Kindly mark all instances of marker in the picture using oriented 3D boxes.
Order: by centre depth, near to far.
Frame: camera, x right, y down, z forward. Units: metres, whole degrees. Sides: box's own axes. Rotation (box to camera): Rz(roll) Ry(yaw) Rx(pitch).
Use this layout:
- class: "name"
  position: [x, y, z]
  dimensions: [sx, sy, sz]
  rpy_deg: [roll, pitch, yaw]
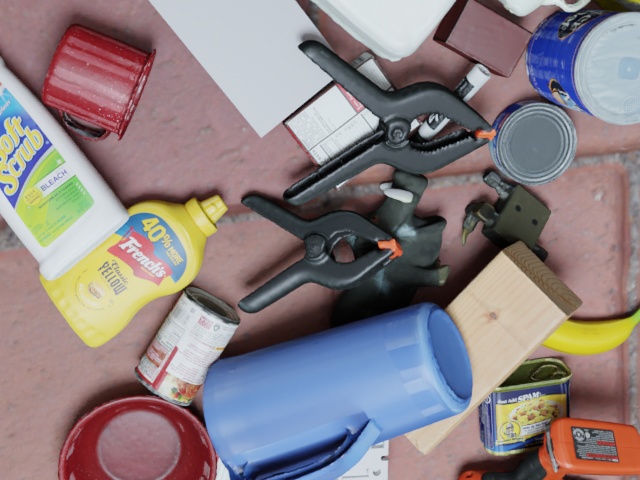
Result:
- class: "marker"
  position: [0.124, -0.127, 1.065]
  dimensions: [0.020, 0.020, 0.121]
  rpy_deg: [33, 124, -15]

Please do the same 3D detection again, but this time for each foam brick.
- class: "foam brick"
  position: [0.161, -0.202, 1.059]
  dimensions: [0.078, 0.053, 0.051]
  rpy_deg: [26, 99, -15]

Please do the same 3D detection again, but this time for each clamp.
- class: "clamp"
  position: [0.066, -0.117, 1.022]
  dimensions: [0.210, 0.036, 0.164]
  rpy_deg: [-6, 120, -9]
- class: "clamp"
  position: [-0.007, 0.001, 1.054]
  dimensions: [0.171, 0.039, 0.120]
  rpy_deg: [-11, 82, 13]

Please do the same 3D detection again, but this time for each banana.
- class: "banana"
  position: [0.256, 0.085, 1.156]
  dimensions: [0.197, 0.037, 0.069]
  rpy_deg: [13, 86, -13]

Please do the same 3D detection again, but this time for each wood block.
- class: "wood block"
  position: [0.155, 0.109, 1.077]
  dimensions: [0.091, 0.090, 0.206]
  rpy_deg: [46, 111, 12]

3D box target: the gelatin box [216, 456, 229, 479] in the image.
- class: "gelatin box"
  position: [-0.074, 0.232, 1.145]
  dimensions: [0.089, 0.030, 0.073]
  rpy_deg: [15, 100, -13]

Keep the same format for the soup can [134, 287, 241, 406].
- class: "soup can"
  position: [-0.134, 0.107, 1.084]
  dimensions: [0.068, 0.068, 0.102]
  rpy_deg: [30, 97, -15]

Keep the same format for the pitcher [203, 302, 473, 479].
- class: "pitcher"
  position: [0.017, 0.153, 1.020]
  dimensions: [0.243, 0.144, 0.149]
  rpy_deg: [-22, 78, 25]

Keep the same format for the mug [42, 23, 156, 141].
- class: "mug"
  position: [-0.212, -0.143, 1.006]
  dimensions: [0.081, 0.093, 0.117]
  rpy_deg: [22, 133, -8]

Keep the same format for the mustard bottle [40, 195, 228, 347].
- class: "mustard bottle"
  position: [-0.174, 0.016, 1.060]
  dimensions: [0.191, 0.058, 0.096]
  rpy_deg: [-35, 93, 1]

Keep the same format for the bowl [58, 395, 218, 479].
- class: "bowl"
  position: [-0.189, 0.228, 1.113]
  dimensions: [0.162, 0.055, 0.162]
  rpy_deg: [-2, 104, -8]

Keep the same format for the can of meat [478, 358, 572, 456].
- class: "can of meat"
  position: [0.222, 0.182, 1.163]
  dimensions: [0.102, 0.057, 0.084]
  rpy_deg: [-8, 107, -6]

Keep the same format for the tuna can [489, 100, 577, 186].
- class: "tuna can"
  position: [0.219, -0.101, 1.103]
  dimensions: [0.086, 0.034, 0.086]
  rpy_deg: [-2, 104, -8]

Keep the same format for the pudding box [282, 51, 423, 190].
- class: "pudding box"
  position: [0.032, -0.119, 1.068]
  dimensions: [0.113, 0.039, 0.090]
  rpy_deg: [-37, 107, 4]

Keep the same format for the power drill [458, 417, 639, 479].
- class: "power drill"
  position: [0.261, 0.253, 1.134]
  dimensions: [0.184, 0.057, 0.188]
  rpy_deg: [7, 146, -20]

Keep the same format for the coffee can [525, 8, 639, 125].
- class: "coffee can"
  position: [0.271, -0.172, 1.037]
  dimensions: [0.102, 0.140, 0.103]
  rpy_deg: [-2, 104, -8]

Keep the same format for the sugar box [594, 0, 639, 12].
- class: "sugar box"
  position: [0.325, -0.255, 1.005]
  dimensions: [0.048, 0.176, 0.093]
  rpy_deg: [32, 98, -16]

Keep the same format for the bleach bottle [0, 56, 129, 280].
- class: "bleach bottle"
  position: [-0.294, -0.089, 0.998]
  dimensions: [0.102, 0.068, 0.251]
  rpy_deg: [-40, 93, -4]
